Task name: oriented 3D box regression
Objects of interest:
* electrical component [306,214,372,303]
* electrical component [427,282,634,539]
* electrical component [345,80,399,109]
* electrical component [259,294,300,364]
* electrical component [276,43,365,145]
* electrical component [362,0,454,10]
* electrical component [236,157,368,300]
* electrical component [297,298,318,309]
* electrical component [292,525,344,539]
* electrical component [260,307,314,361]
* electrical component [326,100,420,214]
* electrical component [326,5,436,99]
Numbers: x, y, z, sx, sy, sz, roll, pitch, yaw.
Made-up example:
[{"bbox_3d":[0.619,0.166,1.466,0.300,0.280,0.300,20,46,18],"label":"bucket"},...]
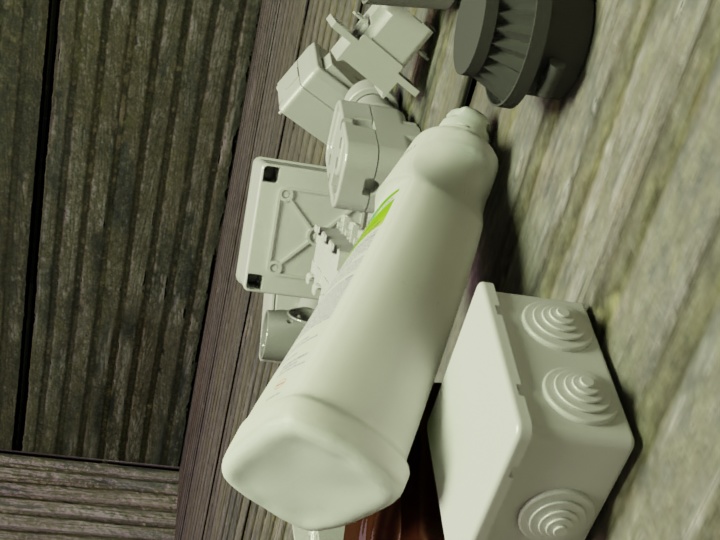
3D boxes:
[{"bbox_3d":[0.000,0.000,0.784,0.121,0.063,0.078,-130,50,-76],"label":"electrical component"},{"bbox_3d":[0.066,0.067,0.439,0.099,0.048,0.099,-97,18,-53],"label":"electrical component"},{"bbox_3d":[0.010,-0.125,0.868,0.055,0.045,0.045,-99,20,-57],"label":"electrical component"},{"bbox_3d":[-0.064,0.053,1.075,0.061,0.062,0.096,118,157,-60],"label":"electrical component"},{"bbox_3d":[-0.017,-0.144,0.933,0.061,0.096,0.061,-46,26,21],"label":"electrical component"},{"bbox_3d":[0.041,-0.225,0.730,0.099,0.064,0.099,-172,90,-79],"label":"electrical component"},{"bbox_3d":[-0.041,-0.032,0.900,0.056,0.109,0.108,-139,58,-74],"label":"electrical component"},{"bbox_3d":[-0.038,0.024,1.024,0.044,0.044,0.065,114,166,-54],"label":"electrical component"},{"bbox_3d":[-0.019,0.185,0.747,0.099,0.064,0.099,-172,90,-79],"label":"electrical component"},{"bbox_3d":[-0.049,0.056,0.956,0.079,0.077,0.044,-119,38,-72],"label":"electrical component"},{"bbox_3d":[0.010,-0.083,0.801,0.095,0.059,0.053,-99,20,-56],"label":"electrical component"},{"bbox_3d":[0.017,-0.169,0.794,0.063,0.081,0.042,-50,20,11],"label":"electrical component"}]
